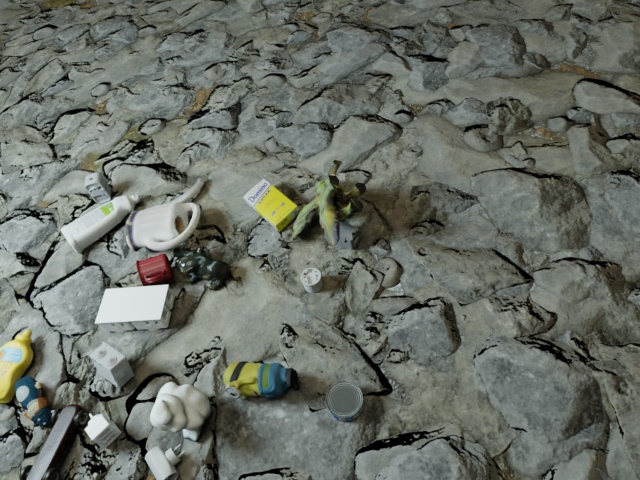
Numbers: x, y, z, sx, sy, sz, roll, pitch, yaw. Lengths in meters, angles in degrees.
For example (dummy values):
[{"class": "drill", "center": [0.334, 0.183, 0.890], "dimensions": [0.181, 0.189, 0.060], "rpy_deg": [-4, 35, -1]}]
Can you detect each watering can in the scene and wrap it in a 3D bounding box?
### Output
[{"class": "watering can", "center": [-0.475, -0.075, 1.609], "dimensions": [0.224, 0.102, 0.356], "rpy_deg": [-10, 37, 7]}]

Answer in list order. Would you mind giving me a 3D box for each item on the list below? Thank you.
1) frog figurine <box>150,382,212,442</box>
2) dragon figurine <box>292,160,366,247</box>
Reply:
[{"class": "frog figurine", "center": [-0.323, 0.379, 1.173], "dimensions": [0.124, 0.156, 0.139], "rpy_deg": [-36, 54, -18]}, {"class": "dragon figurine", "center": [0.004, -0.074, 1.462], "dimensions": [0.121, 0.420, 0.238], "rpy_deg": [36, -51, -15]}]
